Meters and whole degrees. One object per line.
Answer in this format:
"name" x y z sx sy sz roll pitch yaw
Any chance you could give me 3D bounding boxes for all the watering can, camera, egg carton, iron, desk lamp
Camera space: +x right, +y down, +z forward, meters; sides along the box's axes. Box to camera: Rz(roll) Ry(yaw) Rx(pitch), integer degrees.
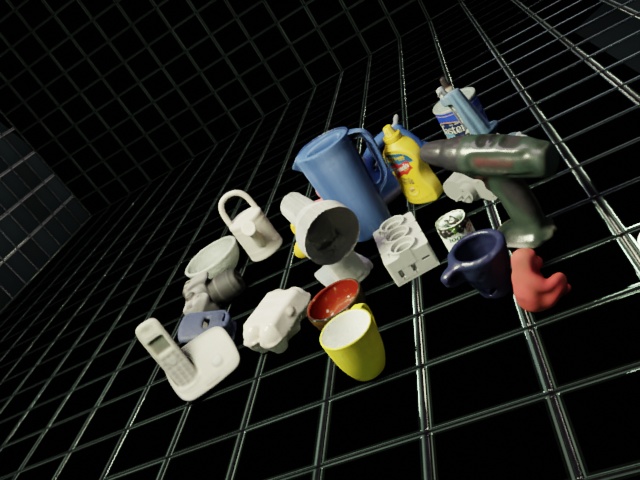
"watering can" -0.187 -0.045 1.514 0.101 0.194 0.172 -43 25 -21
"camera" -0.257 0.127 1.389 0.136 0.101 0.143 -30 23 8
"egg carton" -0.083 0.158 1.138 0.107 0.069 0.150 -11 32 42
"iron" 0.156 -0.188 1.406 0.259 0.142 0.118 -47 26 -27
"desk lamp" 0.010 0.004 1.132 0.118 0.214 0.202 -39 24 -11

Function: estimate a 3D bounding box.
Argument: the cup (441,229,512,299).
"cup" 0.246 0.053 0.878 0.118 0.095 0.091 -39 24 -10

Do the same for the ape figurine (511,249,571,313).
"ape figurine" 0.302 0.051 0.813 0.076 0.092 0.077 -35 23 -3

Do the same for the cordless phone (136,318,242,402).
"cordless phone" -0.256 0.209 1.119 0.147 0.185 0.094 -37 23 -7

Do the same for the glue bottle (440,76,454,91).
"glue bottle" 0.334 -0.320 1.389 0.078 0.173 0.037 -30 24 10

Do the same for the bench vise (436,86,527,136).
"bench vise" 0.329 -0.221 1.143 0.206 0.220 0.122 -5 37 49

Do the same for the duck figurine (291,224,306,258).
"duck figurine" -0.041 -0.014 1.398 0.077 0.086 0.105 -15 30 37

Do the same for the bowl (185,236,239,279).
"bowl" -0.281 0.068 1.570 0.167 0.075 0.167 -28 24 14

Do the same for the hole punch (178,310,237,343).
"hole punch" -0.244 0.196 1.249 0.101 0.091 0.108 -29 24 11

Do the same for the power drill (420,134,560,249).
"power drill" 0.292 -0.086 0.943 0.228 0.209 0.076 -3 38 50

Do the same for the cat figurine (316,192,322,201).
"cat figurine" 0.007 -0.115 1.492 0.128 0.118 0.067 -33 23 3
